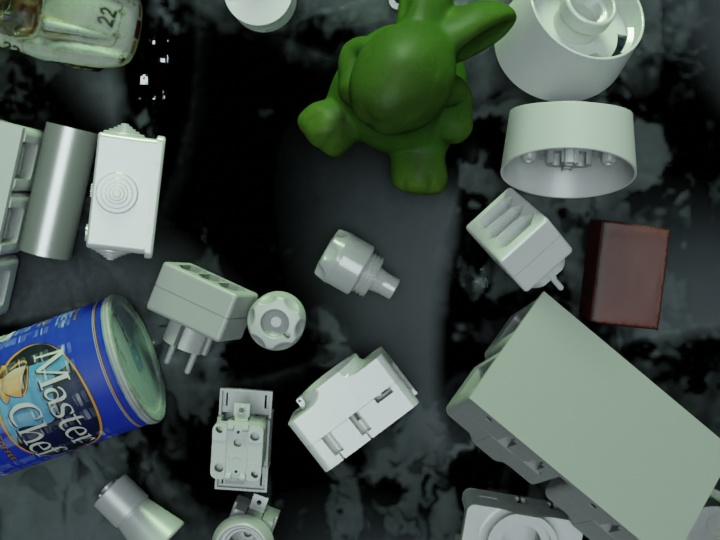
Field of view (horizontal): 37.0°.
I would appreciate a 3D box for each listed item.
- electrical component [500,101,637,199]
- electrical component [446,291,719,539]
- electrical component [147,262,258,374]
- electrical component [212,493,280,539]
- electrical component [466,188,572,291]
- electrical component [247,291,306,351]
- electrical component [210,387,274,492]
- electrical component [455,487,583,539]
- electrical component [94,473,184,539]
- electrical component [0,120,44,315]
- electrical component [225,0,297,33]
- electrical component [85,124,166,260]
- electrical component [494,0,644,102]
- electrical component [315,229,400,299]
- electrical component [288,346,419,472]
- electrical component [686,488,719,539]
[{"bbox_3d":[0.154,-0.090,0.795,0.099,0.099,0.064,3,88,1],"label":"electrical component"},{"bbox_3d":[0.169,0.121,0.804,0.186,0.060,0.105,40,65,-1],"label":"electrical component"},{"bbox_3d":[-0.128,0.041,0.827,0.066,0.047,0.076,24,95,14],"label":"electrical component"},{"bbox_3d":[-0.089,0.210,0.841,0.048,0.055,0.066,20,94,0],"label":"electrical component"},{"bbox_3d":[0.130,-0.012,0.819,0.047,0.065,0.076,-42,121,4],"label":"electrical component"},{"bbox_3d":[-0.063,0.037,0.825,0.043,0.062,0.043,0,94,1],"label":"electrical component"},{"bbox_3d":[-0.092,0.134,0.832,0.042,0.064,0.081,3,95,2],"label":"electrical component"},{"bbox_3d":[0.123,0.207,0.836,0.089,0.055,0.050,9,94,1],"label":"electrical component"},{"bbox_3d":[-0.177,0.194,0.851,0.065,0.044,0.044,44,94,3],"label":"electrical component"},{"bbox_3d":[-0.306,-0.045,0.825,0.089,0.061,0.150,14,95,0],"label":"electrical component"},{"bbox_3d":[-0.071,-0.251,0.798,0.052,0.073,0.138,7,94,1],"label":"electrical component"},{"bbox_3d":[-0.175,-0.058,0.803,0.048,0.100,0.099,6,95,-12],"label":"electrical component"},{"bbox_3d":[0.157,-0.179,0.799,0.099,0.064,0.099,6,66,-14],"label":"electrical component"},{"bbox_3d":[0.000,0.000,0.830,0.062,0.043,0.043,30,94,-3],"label":"electrical component"},{"bbox_3d":[-0.007,0.103,0.834,0.089,0.050,0.055,-37,93,4],"label":"electrical component"},{"bbox_3d":[0.266,0.212,0.835,0.080,0.051,0.080,0,94,1],"label":"electrical component"}]
